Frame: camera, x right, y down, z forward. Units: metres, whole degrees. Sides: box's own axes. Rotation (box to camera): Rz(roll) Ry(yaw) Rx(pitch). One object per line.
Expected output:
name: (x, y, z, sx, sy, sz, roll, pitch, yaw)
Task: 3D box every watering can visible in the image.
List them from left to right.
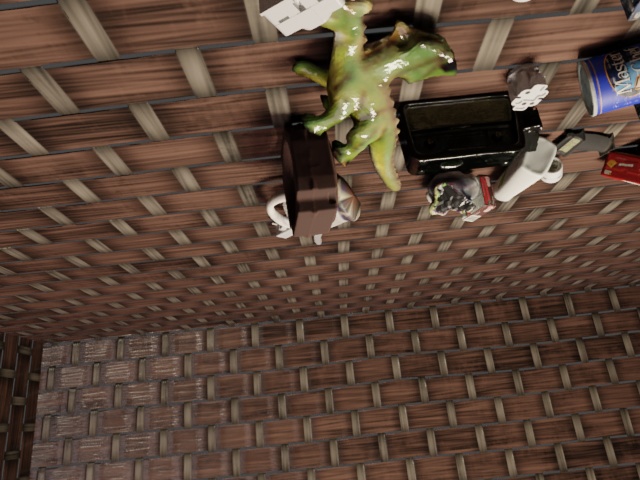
watering can: (0.004, -0.068, 1.356, 0.223, 0.106, 0.343, -14, 158, 21)

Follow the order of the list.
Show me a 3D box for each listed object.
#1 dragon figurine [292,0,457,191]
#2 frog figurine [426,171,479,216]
dragon figurine: (0.109, -0.237, 0.842, 0.240, 0.125, 0.405, -25, 138, 31)
frog figurine: (0.347, -0.129, 1.338, 0.136, 0.122, 0.162, -27, -172, 29)
